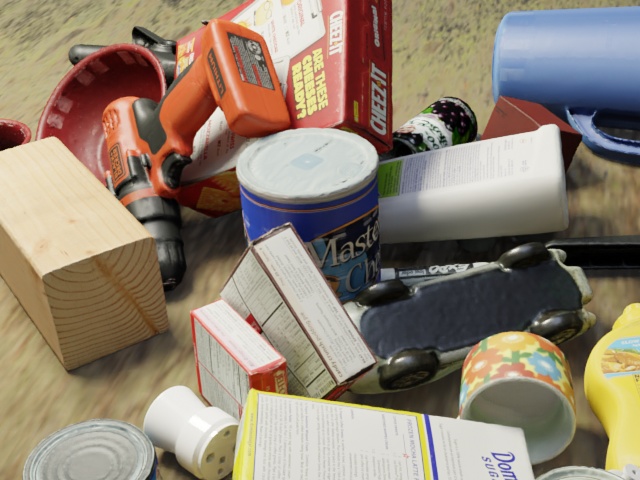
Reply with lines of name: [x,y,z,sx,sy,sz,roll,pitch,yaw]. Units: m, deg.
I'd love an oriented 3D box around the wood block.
wood block: [-0.211,0.003,0.868,0.090,0.091,0.206,-21,36,-25]

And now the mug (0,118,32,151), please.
mug: [-0.291,-0.055,0.975,0.117,0.081,0.093,-4,32,0]

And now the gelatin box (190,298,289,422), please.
gelatin box: [-0.053,0.093,0.725,0.030,0.073,0.089,-21,36,-27]

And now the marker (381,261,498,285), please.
marker: [0.105,0.028,0.859,0.121,0.020,0.020,-4,33,0]

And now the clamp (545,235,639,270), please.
clamp: [0.303,0.018,0.836,0.209,0.036,0.165,-18,36,-21]

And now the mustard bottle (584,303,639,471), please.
mustard bottle: [0.223,0.104,0.692,0.096,0.058,0.191,-1,33,4]

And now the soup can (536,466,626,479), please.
soup can: [0.134,0.176,0.549,0.068,0.102,0.068,-2,33,1]

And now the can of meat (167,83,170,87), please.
can of meat: [-0.158,-0.135,1.109,0.102,0.057,0.083,18,35,29]

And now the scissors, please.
scissors: [0.172,-0.047,0.971,0.096,0.016,0.201,5,35,18]

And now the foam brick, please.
foam brick: [0.196,-0.094,0.994,0.051,0.053,0.078,8,26,-28]

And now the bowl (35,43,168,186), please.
bowl: [-0.196,-0.106,1.025,0.162,0.055,0.162,-14,63,28]

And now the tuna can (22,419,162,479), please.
tuna can: [-0.144,0.153,0.677,0.086,0.034,0.086,-3,33,2]

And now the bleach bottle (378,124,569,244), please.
bleach bottle: [0.080,-0.039,0.910,0.251,0.068,0.102,-6,31,14]

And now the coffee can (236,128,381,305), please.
coffee can: [-0.005,0.001,0.801,0.103,0.140,0.103,-3,33,2]

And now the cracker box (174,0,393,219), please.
cracker box: [-0.037,-0.127,0.917,0.214,0.072,0.164,-18,61,39]

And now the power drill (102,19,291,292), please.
power drill: [-0.106,-0.073,0.866,0.057,0.188,0.184,8,55,-45]

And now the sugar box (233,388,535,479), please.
sugar box: [0.038,0.143,0.629,0.176,0.048,0.093,12,32,-7]

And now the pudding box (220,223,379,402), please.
pudding box: [-0.017,0.057,0.718,0.039,0.090,0.113,-29,79,-29]

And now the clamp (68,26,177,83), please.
clamp: [-0.170,-0.185,1.100,0.172,0.039,0.120,19,35,32]

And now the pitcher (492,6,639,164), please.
pitcher: [0.295,-0.160,1.046,0.243,0.145,0.149,5,20,20]
